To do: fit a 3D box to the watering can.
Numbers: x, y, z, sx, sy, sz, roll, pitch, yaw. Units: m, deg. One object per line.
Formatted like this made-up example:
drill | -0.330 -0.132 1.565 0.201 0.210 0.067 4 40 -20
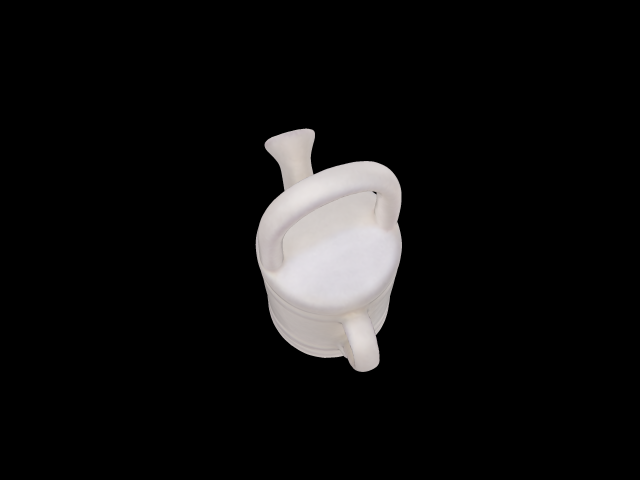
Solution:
watering can | 0.002 0.002 0.400 0.101 0.194 0.172 -38 69 -17
